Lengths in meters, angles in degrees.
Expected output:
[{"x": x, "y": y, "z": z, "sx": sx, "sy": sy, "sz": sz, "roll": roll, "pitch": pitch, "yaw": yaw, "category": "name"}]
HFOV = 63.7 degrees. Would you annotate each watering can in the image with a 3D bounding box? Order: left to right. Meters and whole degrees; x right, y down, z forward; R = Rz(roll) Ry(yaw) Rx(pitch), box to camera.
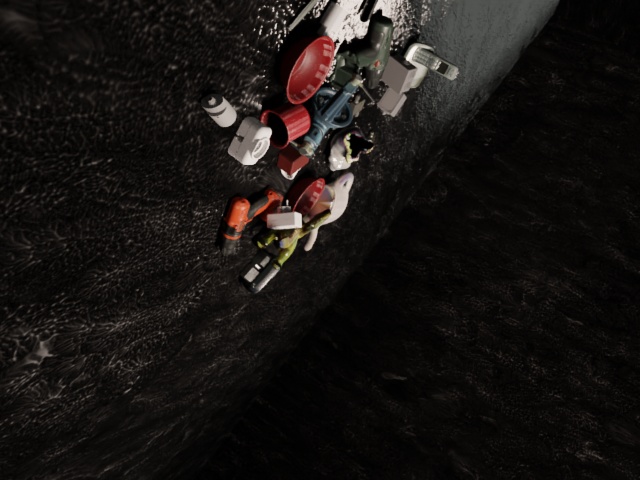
[{"x": 0.005, "y": -0.091, "z": 1.803, "sx": 0.344, "sy": 0.105, "sz": 0.225, "roll": -58, "pitch": 163, "yaw": 16, "category": "watering can"}]

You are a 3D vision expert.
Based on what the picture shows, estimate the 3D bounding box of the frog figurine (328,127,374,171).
[{"x": 0.074, "y": -0.288, "z": 1.637, "sx": 0.139, "sy": 0.121, "sz": 0.159, "roll": -56, "pitch": -158, "yaw": -20, "category": "frog figurine"}]

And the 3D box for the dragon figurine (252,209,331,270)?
[{"x": -0.067, "y": -0.029, "z": 1.556, "sx": 0.245, "sy": 0.122, "sz": 0.407, "roll": -39, "pitch": -175, "yaw": -19, "category": "dragon figurine"}]
